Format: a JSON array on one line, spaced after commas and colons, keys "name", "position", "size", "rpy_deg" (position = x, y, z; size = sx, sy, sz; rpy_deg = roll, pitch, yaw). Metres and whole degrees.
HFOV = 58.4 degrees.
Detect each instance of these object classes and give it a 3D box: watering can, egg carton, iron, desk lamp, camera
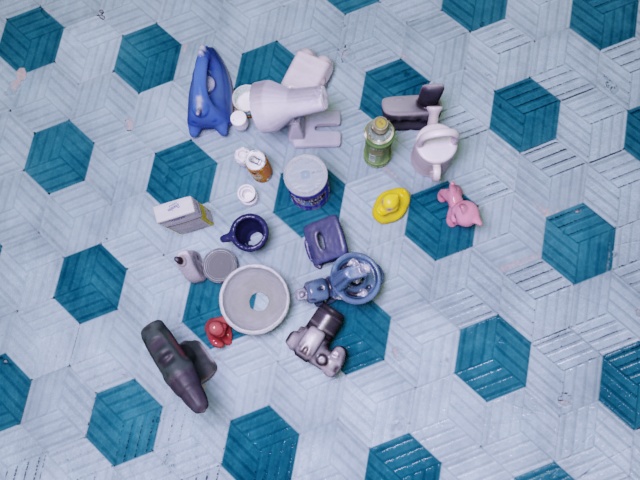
[{"name": "watering can", "position": [0.270, -0.230, 1.350], "size": [0.101, 0.194, 0.173], "rpy_deg": [-23, 79, -1]}, {"name": "egg carton", "position": [-0.034, -0.412, 1.462], "size": [0.107, 0.069, 0.150], "rpy_deg": [24, 82, 7]}, {"name": "iron", "position": [-0.287, -0.395, 1.436], "size": [0.118, 0.141, 0.258], "rpy_deg": [-3, 80, 3]}, {"name": "desk lamp", "position": [-0.053, -0.305, 1.371], "size": [0.203, 0.213, 0.118], "rpy_deg": [-2, 79, 3]}, {"name": "camera", "position": [0.010, 0.227, 1.328], "size": [0.143, 0.101, 0.137], "rpy_deg": [33, 83, 8]}]

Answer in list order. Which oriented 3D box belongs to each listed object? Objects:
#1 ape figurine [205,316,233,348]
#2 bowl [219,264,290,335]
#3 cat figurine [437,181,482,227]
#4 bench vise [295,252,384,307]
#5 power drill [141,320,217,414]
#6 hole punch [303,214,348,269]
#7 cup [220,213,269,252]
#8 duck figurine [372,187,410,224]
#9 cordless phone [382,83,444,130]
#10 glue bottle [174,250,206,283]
[{"name": "ape figurine", "position": [-0.239, 0.212, 1.348], "size": [0.076, 0.092, 0.078], "rpy_deg": [37, 84, 9]}, {"name": "bowl", "position": [-0.152, 0.143, 1.365], "size": [0.167, 0.075, 0.167], "rpy_deg": [0, 80, 3]}, {"name": "cat figurine", "position": [0.333, -0.080, 1.359], "size": [0.067, 0.118, 0.128], "rpy_deg": [-20, 79, -1]}, {"name": "bench vise", "position": [0.051, 0.104, 1.288], "size": [0.207, 0.220, 0.121], "rpy_deg": [-34, 80, -3]}, {"name": "power drill", "position": [-0.301, 0.281, 1.280], "size": [0.075, 0.208, 0.229], "rpy_deg": [-40, 80, -4]}, {"name": "hole punch", "position": [0.013, 0.005, 1.373], "size": [0.101, 0.091, 0.108], "rpy_deg": [-17, 79, 0]}, {"name": "cup", "position": [-0.176, -0.007, 1.383], "size": [0.117, 0.095, 0.091], "rpy_deg": [-14, 79, 0]}, {"name": "duck figurine", "position": [0.173, -0.090, 1.385], "size": [0.104, 0.086, 0.077], "rpy_deg": [-40, 80, -4]}, {"name": "cordless phone", "position": [0.224, -0.338, 1.377], "size": [0.147, 0.185, 0.094], "rpy_deg": [-5, 79, 2]}, {"name": "glue bottle", "position": [-0.310, 0.056, 1.339], "size": [0.037, 0.173, 0.078], "rpy_deg": [-16, 79, 0]}]
